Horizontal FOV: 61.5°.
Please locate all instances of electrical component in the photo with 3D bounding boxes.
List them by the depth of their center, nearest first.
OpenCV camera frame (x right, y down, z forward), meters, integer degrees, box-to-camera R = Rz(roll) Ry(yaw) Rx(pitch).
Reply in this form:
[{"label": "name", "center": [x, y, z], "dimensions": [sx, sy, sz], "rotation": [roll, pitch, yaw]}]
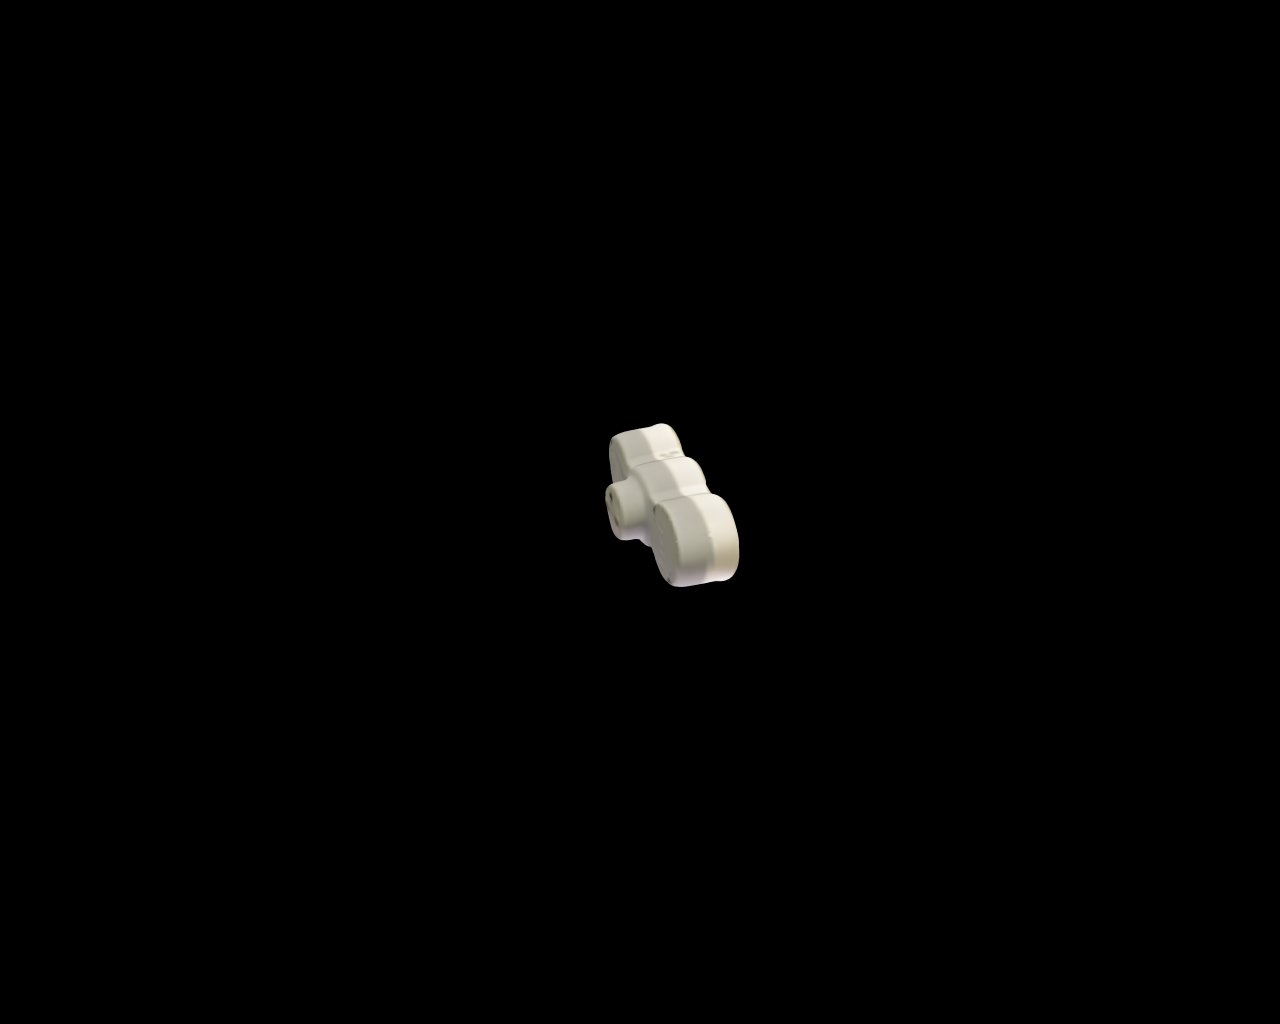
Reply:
[{"label": "electrical component", "center": [0.001, -0.003, 0.650], "dimensions": [0.074, 0.052, 0.138], "rotation": [-10, 35, -15]}]
